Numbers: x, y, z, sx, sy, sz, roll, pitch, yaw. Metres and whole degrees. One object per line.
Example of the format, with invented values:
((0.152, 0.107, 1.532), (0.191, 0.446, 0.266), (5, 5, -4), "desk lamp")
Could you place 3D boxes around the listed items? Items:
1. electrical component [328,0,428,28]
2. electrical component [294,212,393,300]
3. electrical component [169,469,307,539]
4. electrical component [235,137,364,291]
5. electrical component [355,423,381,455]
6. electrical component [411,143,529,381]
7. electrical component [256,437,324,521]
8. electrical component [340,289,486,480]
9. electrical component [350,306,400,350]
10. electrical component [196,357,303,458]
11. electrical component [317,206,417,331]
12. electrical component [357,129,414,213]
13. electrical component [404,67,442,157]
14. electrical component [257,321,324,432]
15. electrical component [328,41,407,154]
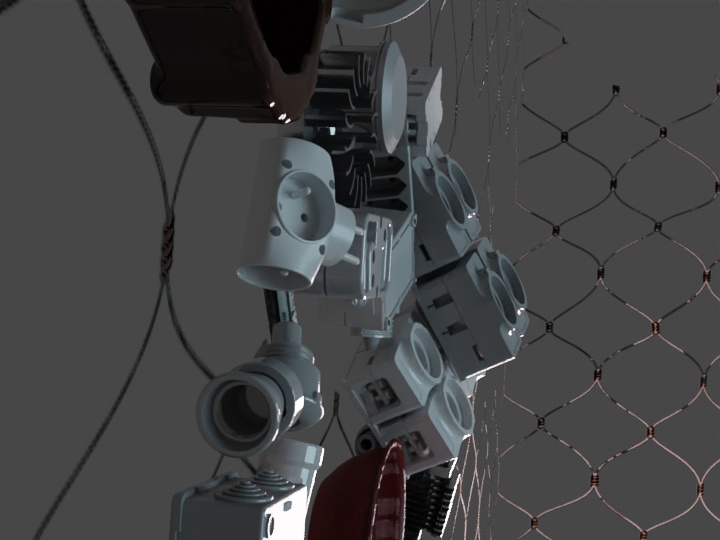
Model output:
((0.004, -0.203, 0.637), (0.060, 0.108, 0.108), (-76, 165, -65), "electrical component")
((-0.017, -0.010, 0.699), (0.095, 0.059, 0.053), (0, 93, -78), "electrical component")
((-0.062, 0.156, 0.559), (0.100, 0.048, 0.099), (14, 80, -78), "electrical component")
((-0.029, -0.026, 0.617), (0.079, 0.044, 0.077), (22, 66, -35), "electrical component")
((0.015, 0.152, 0.935), (0.062, 0.048, 0.048), (28, 66, -69), "electrical component")
((0.082, -0.012, 0.943), (0.186, 0.060, 0.105), (61, 22, -7), "electrical component")
((-0.046, 0.127, 0.654), (0.040, 0.040, 0.046), (51, 49, -72), "electrical component")
((0.055, 0.082, 0.955), (0.105, 0.060, 0.186), (58, 24, -16), "electrical component")
((0.011, 0.024, 0.876), (0.043, 0.043, 0.081), (11, 83, -78), "electrical component")
((-0.057, 0.071, 0.570), (0.055, 0.045, 0.045), (-21, 114, -77), "electrical component")
((0.000, 0.000, 0.792), (0.096, 0.061, 0.061), (-55, 149, -56), "electrical component")
((0.014, -0.080, 0.853), (0.076, 0.047, 0.065), (-99, -176, -63), "electrical component")
((0.036, -0.136, 0.916), (0.089, 0.056, 0.050), (-67, 157, -57), "electrical component")
((-0.044, 0.061, 0.631), (0.048, 0.048, 0.062), (75, 14, -57), "electrical component")
((0.004, -0.125, 0.781), (0.080, 0.051, 0.080), (4, 90, -78), "electrical component")
